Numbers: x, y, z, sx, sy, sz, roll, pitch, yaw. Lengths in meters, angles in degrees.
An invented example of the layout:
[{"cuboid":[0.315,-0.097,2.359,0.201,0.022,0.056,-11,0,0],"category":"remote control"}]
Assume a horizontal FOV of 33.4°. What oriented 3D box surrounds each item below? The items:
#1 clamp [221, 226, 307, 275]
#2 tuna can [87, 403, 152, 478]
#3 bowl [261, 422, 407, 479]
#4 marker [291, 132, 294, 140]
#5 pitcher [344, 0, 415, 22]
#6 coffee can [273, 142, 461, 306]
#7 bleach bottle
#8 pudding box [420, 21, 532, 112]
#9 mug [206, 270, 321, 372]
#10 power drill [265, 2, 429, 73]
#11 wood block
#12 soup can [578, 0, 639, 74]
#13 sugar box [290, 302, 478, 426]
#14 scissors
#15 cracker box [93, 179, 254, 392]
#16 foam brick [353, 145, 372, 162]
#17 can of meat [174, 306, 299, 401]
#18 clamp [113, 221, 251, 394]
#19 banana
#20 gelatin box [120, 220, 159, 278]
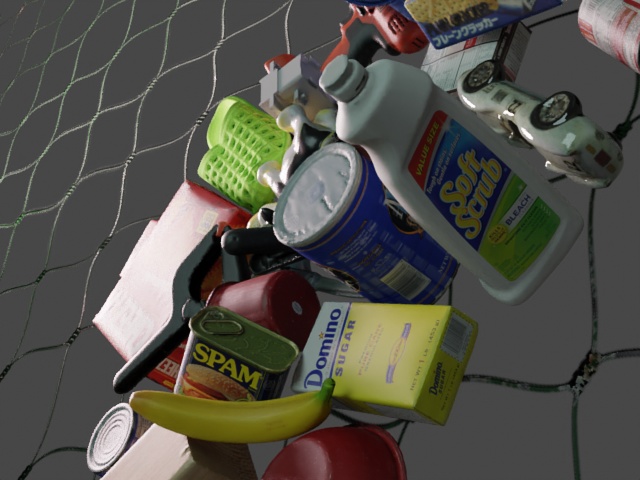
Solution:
[{"cuboid":[-0.007,0.001,1.055,0.120,0.171,0.039,81,-179,-81],"category":"clamp"},{"cuboid":[-0.221,0.226,1.188,0.086,0.033,0.086,-34,37,30],"category":"tuna can"},{"cuboid":[-0.005,0.217,0.885,0.162,0.055,0.162,-35,37,31],"category":"bowl"},{"cuboid":[-0.027,-0.092,1.240,0.020,0.020,0.121,-33,37,32],"category":"marker"},{"cuboid":[0.100,-0.348,1.159,0.145,0.149,0.242,19,40,21],"category":"pitcher"},{"cuboid":[0.043,-0.007,0.948,0.103,0.140,0.103,-34,37,30],"category":"coffee can"},{"cuboid":[0.092,-0.051,0.818,0.102,0.250,0.068,-51,31,7],"category":"bleach bottle"},{"cuboid":[0.147,-0.170,1.061,0.114,0.039,0.090,-10,52,51],"category":"pudding box"},{"cuboid":[-0.052,0.088,1.046,0.082,0.093,0.117,-19,63,38],"category":"mug"},{"cuboid":[0.022,-0.239,1.231,0.188,0.057,0.184,-45,55,23],"category":"power drill"},{"cuboid":[-0.162,0.264,1.019,0.206,0.090,0.091,-46,33,14],"category":"wood block"},{"cuboid":[0.265,-0.175,0.877,0.068,0.068,0.102,-48,31,11],"category":"soup can"},{"cuboid":[0.051,0.103,0.926,0.177,0.048,0.093,-2,59,52],"category":"sugar box"},{"cuboid":[-0.005,0.027,1.102,0.202,0.016,0.096,-12,52,48],"category":"scissors"},{"cuboid":[-0.162,0.045,1.242,0.213,0.072,0.164,-57,32,-2],"category":"cracker box"},{"cuboid":[0.074,-0.090,1.069,0.078,0.053,0.051,-44,32,20],"category":"foam brick"},{"cuboid":[-0.080,0.123,0.993,0.057,0.102,0.084,-44,-23,-59],"category":"can of meat"},{"cuboid":[-0.117,0.085,1.115,0.165,0.036,0.210,16,79,31],"category":"clamp"},{"cuboid":[-0.070,0.151,0.942,0.198,0.069,0.037,-8,31,18],"category":"banana"},{"cuboid":[-0.213,0.019,1.376,0.073,0.030,0.089,12,70,56],"category":"gelatin box"}]
